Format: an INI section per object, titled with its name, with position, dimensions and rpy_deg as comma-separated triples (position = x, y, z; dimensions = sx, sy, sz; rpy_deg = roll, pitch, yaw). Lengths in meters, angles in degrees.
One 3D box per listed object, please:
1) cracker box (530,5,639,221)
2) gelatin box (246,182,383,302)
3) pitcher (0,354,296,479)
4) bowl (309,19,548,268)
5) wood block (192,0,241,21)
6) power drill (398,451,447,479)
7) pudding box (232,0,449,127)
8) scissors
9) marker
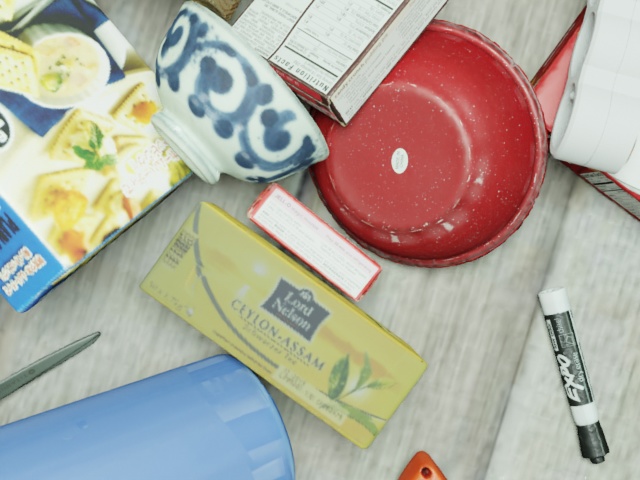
[cracker box]
position = 0.255, -0.083, 0.691
dimensions = 0.213, 0.072, 0.164
rpy_deg = 36, 90, -1
[gelatin box]
position = -0.005, 0.001, 0.684
dimensions = 0.089, 0.073, 0.030
rpy_deg = 38, 90, -2
[pitcher]
position = -0.134, 0.162, 0.617
dimensions = 0.242, 0.145, 0.149
rpy_deg = -20, 88, -26
[bowl]
position = 0.056, -0.054, 0.661
dimensions = 0.162, 0.055, 0.162
rpy_deg = 6, 105, 22
[wood block]
position = -0.124, -0.221, 0.612
dimensions = 0.206, 0.090, 0.091
rpy_deg = 31, 94, 1
[power drill]
position = 0.017, 0.223, 0.699
dimensions = 0.187, 0.057, 0.184
rpy_deg = -38, 90, 1
[pudding box]
position = 0.012, -0.136, 0.638
dimensions = 0.090, 0.039, 0.113
rpy_deg = 36, 85, 28
[scissors]
position = -0.235, 0.128, 0.703
dimensions = 0.201, 0.016, 0.096
rpy_deg = -18, 129, -22
[marker]
position = 0.171, 0.092, 0.717
dimensions = 0.020, 0.020, 0.121
rpy_deg = -16, 92, -1
